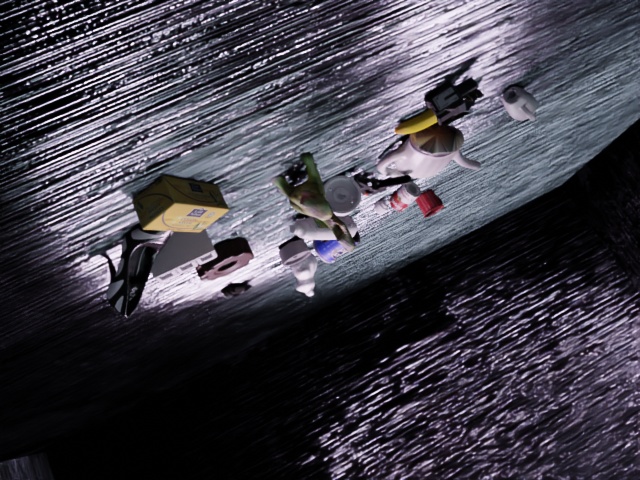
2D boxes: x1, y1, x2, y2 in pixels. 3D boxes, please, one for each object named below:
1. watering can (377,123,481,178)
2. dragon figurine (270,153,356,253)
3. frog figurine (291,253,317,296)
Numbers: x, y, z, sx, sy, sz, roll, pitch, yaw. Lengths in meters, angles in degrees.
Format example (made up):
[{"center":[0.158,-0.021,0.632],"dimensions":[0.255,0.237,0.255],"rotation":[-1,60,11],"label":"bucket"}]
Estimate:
[{"center":[0.336,-0.244,1.454],"dimensions":[0.348,0.105,0.220],"rotation":[-7,161,-14],"label":"watering can"},{"center":[0.004,-0.063,1.254],"dimensions":[0.122,0.246,0.406],"rotation":[-34,163,4],"label":"dragon figurine"},{"center":[-0.052,0.126,1.932],"dimensions":[0.123,0.161,0.136],"rotation":[-30,164,0],"label":"frog figurine"}]
